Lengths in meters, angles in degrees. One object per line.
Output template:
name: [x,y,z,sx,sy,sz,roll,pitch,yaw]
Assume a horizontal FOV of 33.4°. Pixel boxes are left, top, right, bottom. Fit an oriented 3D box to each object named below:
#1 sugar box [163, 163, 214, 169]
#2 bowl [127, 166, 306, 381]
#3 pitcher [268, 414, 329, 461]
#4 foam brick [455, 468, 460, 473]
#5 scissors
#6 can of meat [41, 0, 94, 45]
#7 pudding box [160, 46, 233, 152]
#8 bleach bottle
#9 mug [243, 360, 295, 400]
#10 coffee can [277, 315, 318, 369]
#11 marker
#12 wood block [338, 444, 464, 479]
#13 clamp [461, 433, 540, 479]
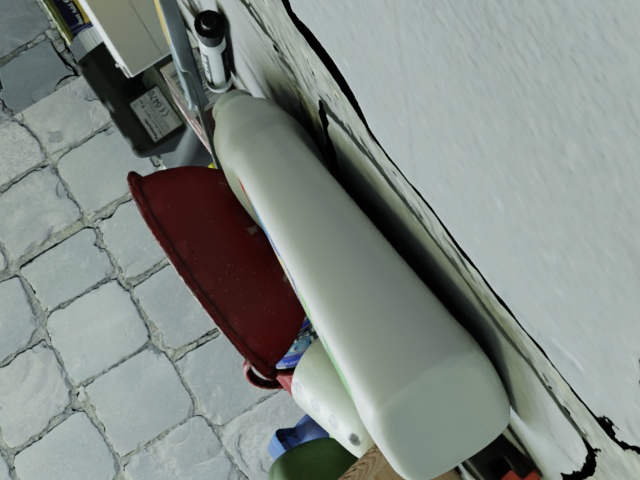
sugar box: [-0.099,-0.032,1.035,0.176,0.048,0.093,49,129,38]
bowl: [-0.054,0.009,0.679,0.162,0.055,0.162,55,-178,-3]
pitcher: [0.053,0.281,1.167,0.243,0.149,0.145,39,150,60]
foam brick: [0.076,0.184,0.915,0.078,0.051,0.053,56,173,16]
scissors: [-0.093,-0.116,0.764,0.096,0.016,0.202,-119,12,-65]
can of meat: [-0.205,-0.231,0.900,0.057,0.084,0.102,49,169,53]
pudding box: [-0.074,-0.085,0.824,0.113,0.039,0.090,57,174,6]
bleach bottle: [0.005,0.005,0.583,0.251,0.068,0.102,56,177,38]
mug: [-0.017,0.117,1.033,0.093,0.117,0.081,-101,-16,-44]
coffee can: [-0.039,0.043,0.877,0.103,0.102,0.140,56,173,17]
marker: [-0.069,-0.123,0.701,0.020,0.020,0.121,57,173,6]
wood block: [0.092,0.218,0.643,0.206,0.091,0.090,47,173,2]
clamp: [0.066,0.092,0.635,0.172,0.039,0.120,51,-177,32]
